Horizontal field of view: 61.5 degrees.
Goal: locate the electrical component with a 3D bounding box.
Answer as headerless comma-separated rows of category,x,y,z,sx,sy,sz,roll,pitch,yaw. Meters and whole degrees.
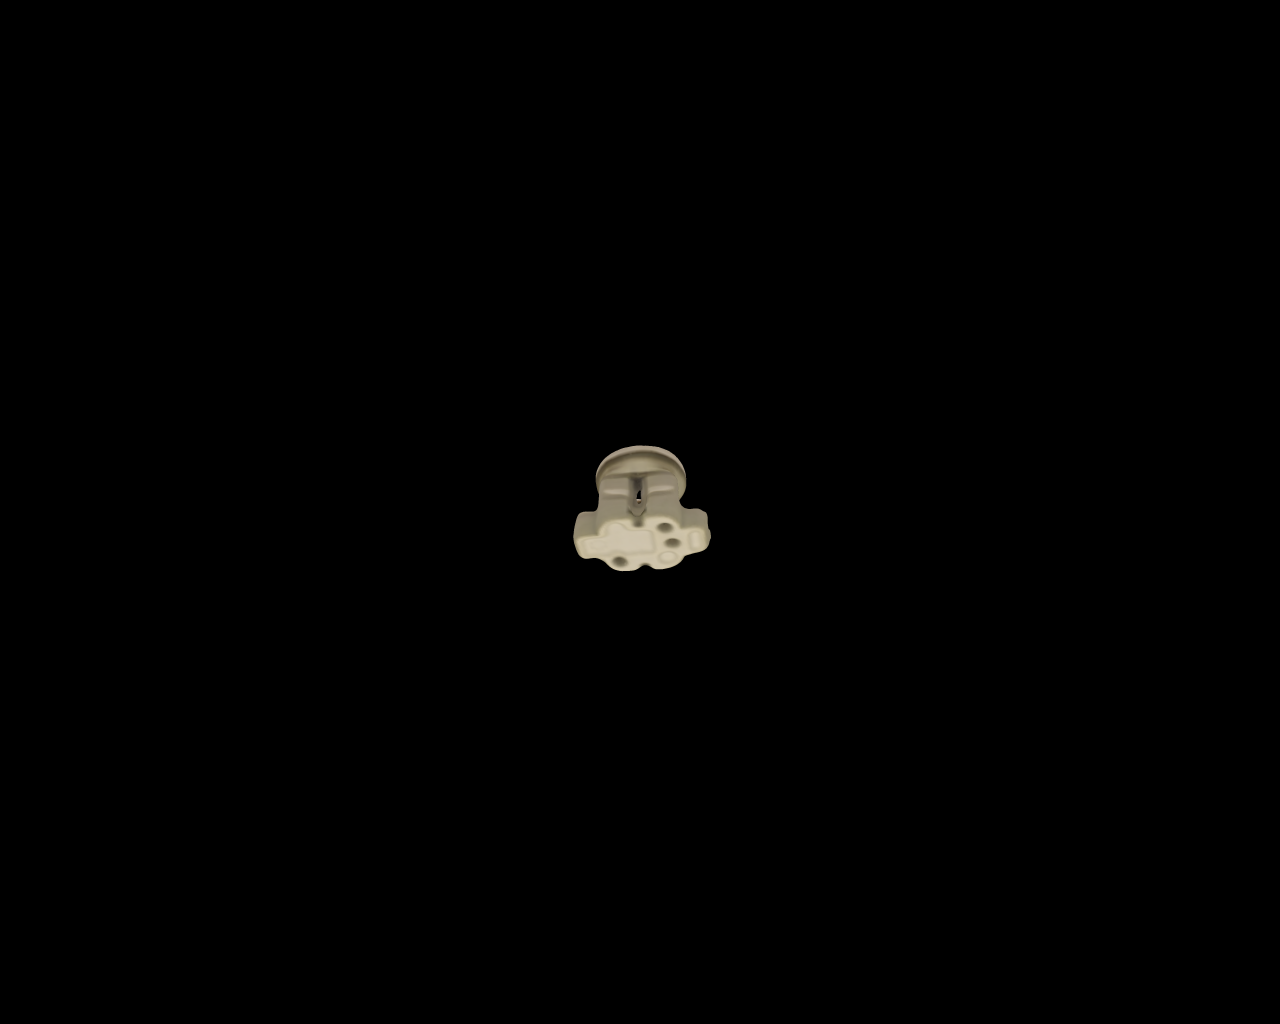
electrical component,0.001,-0.003,0.650,0.078,0.057,0.058,-4,-39,5
